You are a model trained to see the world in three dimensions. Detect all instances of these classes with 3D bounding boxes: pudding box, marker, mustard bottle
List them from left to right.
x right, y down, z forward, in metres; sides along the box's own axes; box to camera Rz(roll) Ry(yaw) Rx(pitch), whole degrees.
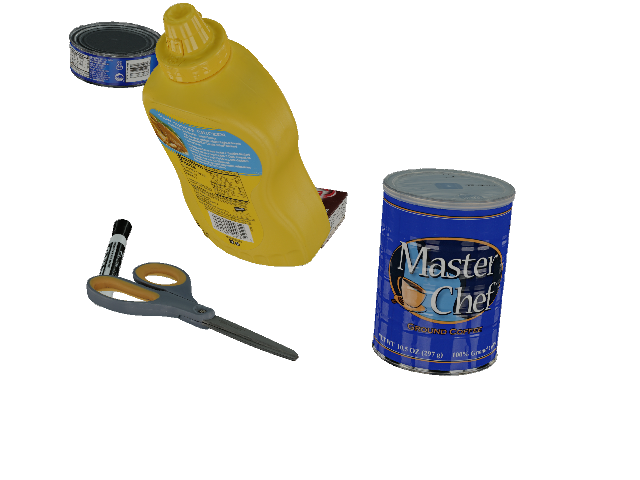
[{"bbox_3d":[-0.207,0.019,1.066,0.020,0.020,0.121,0,39,3],"label":"marker"},{"bbox_3d":[-0.057,-0.064,0.644,0.096,0.058,0.191,21,-29,28],"label":"mustard bottle"},{"bbox_3d":[-0.025,-0.031,1.227,0.090,0.039,0.113,9,23,12],"label":"pudding box"}]

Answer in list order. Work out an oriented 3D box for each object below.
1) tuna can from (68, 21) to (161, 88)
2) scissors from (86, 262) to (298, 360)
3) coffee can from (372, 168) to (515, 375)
[{"bbox_3d":[-0.189,-0.172,0.990,0.086,0.034,0.086,5,30,-3],"label":"tuna can"},{"bbox_3d":[-0.096,0.054,0.882,0.202,0.016,0.096,13,24,17],"label":"scissors"},{"bbox_3d":[0.096,0.022,0.849,0.103,0.140,0.103,3,17,-1],"label":"coffee can"}]
